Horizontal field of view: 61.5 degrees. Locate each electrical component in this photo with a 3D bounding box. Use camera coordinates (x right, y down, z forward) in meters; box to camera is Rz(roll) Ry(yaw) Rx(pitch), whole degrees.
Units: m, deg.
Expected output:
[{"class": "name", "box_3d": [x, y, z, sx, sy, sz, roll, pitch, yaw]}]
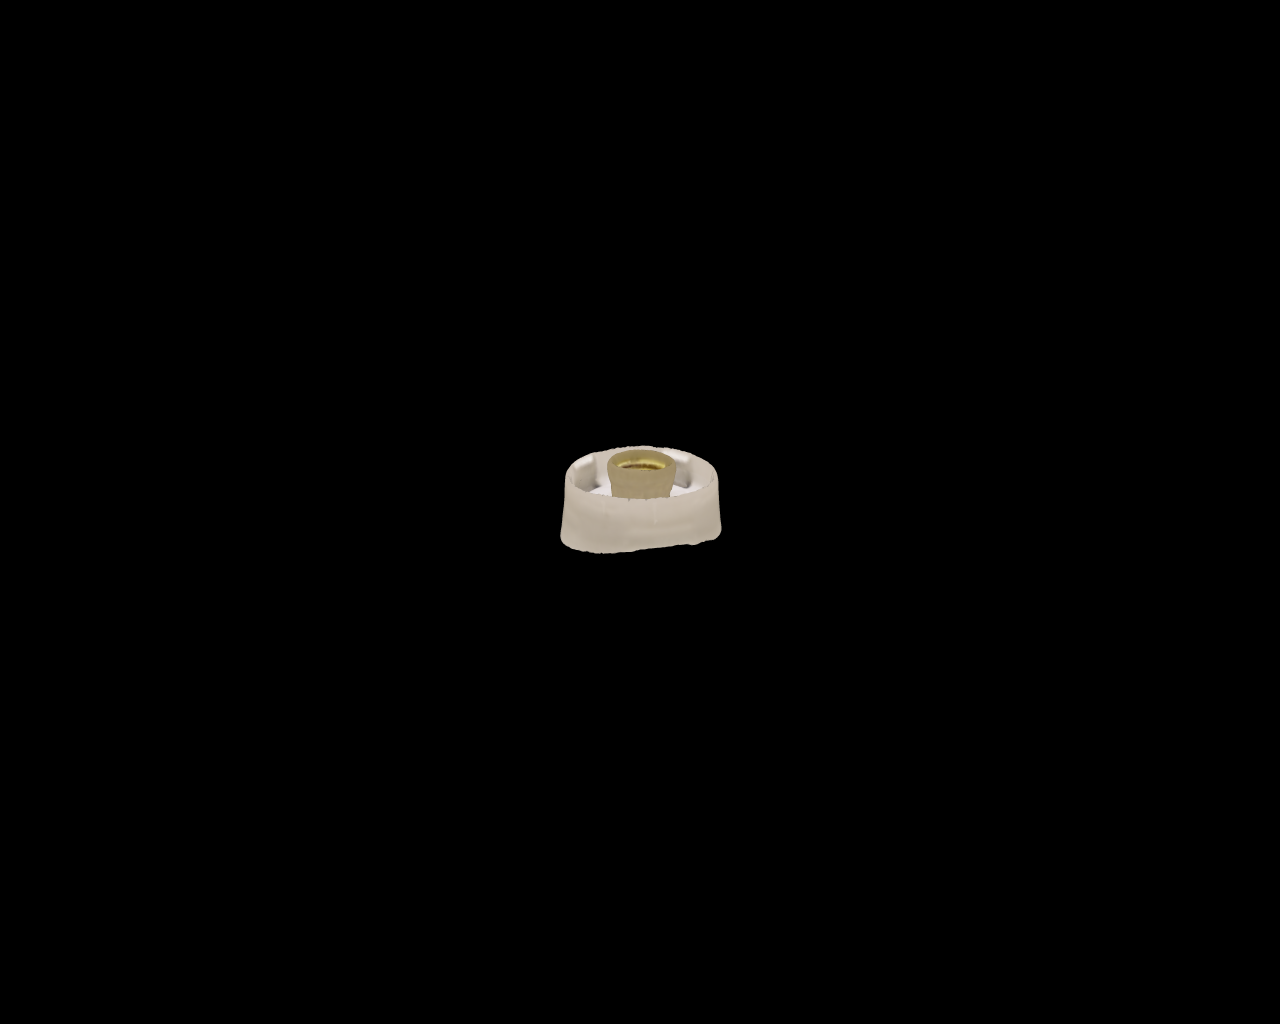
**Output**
[{"class": "electrical component", "box_3d": [0.001, -0.003, 0.650, 0.099, 0.064, 0.099, 0, 24, 0]}]
